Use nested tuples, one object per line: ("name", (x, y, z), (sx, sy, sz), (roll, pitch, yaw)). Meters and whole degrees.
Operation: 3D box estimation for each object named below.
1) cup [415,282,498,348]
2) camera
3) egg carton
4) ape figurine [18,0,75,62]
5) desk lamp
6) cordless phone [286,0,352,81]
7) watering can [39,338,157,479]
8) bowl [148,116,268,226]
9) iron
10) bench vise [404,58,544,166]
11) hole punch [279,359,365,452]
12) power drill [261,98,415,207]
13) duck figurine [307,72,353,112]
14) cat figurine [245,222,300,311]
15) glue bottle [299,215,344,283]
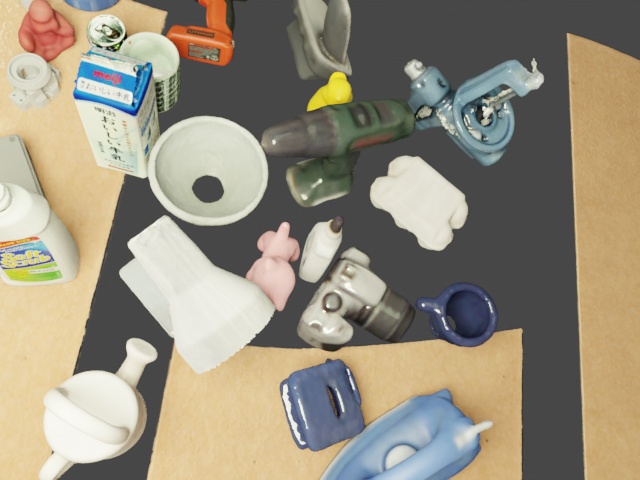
("cup", (0.184, 0.112, 0.830), (0.118, 0.095, 0.092), (14, 70, -8))
("camera", (0.059, 0.098, 0.804), (0.137, 0.100, 0.143), (32, 68, -1))
("egg carton", (0.155, -0.059, 0.894), (0.150, 0.069, 0.107), (40, 69, 2))
("ape figurine", (-0.404, -0.314, 0.841), (0.078, 0.092, 0.076), (-2, 73, -13))
("desk lamp", (-0.162, 0.064, 0.705), (0.118, 0.213, 0.203), (-41, 84, -21))
("cordless phone", (0.013, -0.348, 0.895), (0.094, 0.185, 0.147), (-15, 76, -16))
("watering can", (-0.255, 0.193, 0.653), (0.101, 0.194, 0.173), (14, 70, -7))
("bowl", (-0.161, -0.090, 0.831), (0.167, 0.074, 0.167), (4, 71, -11))
("iron", (0.101, 0.292, 0.728), (0.259, 0.141, 0.118), (-27, 80, -19))
("bench vise", (0.227, -0.214, 0.880), (0.207, 0.219, 0.121), (19, 69, -6))
("hole punch", (0.007, 0.215, 0.759), (0.101, 0.091, 0.108), (-15, 76, -17))
("power drill", (0.015, -0.124, 0.809), (0.230, 0.208, 0.075), (-21, 78, -18))
("duck figurine", (0.023, -0.215, 0.907), (0.077, 0.086, 0.104), (9, 70, -9))
("cat figurine", (-0.063, 0.036, 0.788), (0.067, 0.117, 0.128), (17, 69, -6))
("glue bottle", (0.007, 0.003, 0.785), (0.037, 0.173, 0.078), (17, 69, -6))
